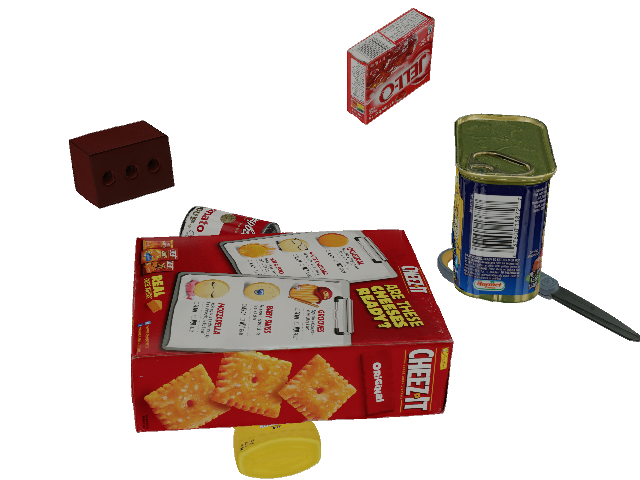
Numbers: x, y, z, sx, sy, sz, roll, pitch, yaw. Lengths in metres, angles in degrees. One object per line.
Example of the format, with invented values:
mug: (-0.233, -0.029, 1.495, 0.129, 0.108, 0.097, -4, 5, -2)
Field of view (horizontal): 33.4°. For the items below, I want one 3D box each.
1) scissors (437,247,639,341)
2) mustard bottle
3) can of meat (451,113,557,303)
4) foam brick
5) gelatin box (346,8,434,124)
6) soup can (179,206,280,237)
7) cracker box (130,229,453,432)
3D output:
scissors: (0.183, 0.045, 0.959, 0.096, 0.016, 0.202, -23, 44, -19)
mustard bottle: (-0.065, 0.197, 1.255, 0.096, 0.058, 0.192, -9, 29, -10)
can of meat: (0.109, -0.021, 0.654, 0.057, 0.084, 0.102, 3, 26, 5)
foam brick: (-0.181, -0.070, 0.970, 0.078, 0.053, 0.051, -20, 33, -27)
gelatin box: (0.064, -0.158, 0.968, 0.089, 0.073, 0.030, -36, 59, -26)
soup can: (-0.106, 0.001, 1.249, 0.102, 0.068, 0.068, 13, 4, 20)
cracker box: (-0.028, 0.061, 0.777, 0.213, 0.072, 0.164, -2, 29, -8)
